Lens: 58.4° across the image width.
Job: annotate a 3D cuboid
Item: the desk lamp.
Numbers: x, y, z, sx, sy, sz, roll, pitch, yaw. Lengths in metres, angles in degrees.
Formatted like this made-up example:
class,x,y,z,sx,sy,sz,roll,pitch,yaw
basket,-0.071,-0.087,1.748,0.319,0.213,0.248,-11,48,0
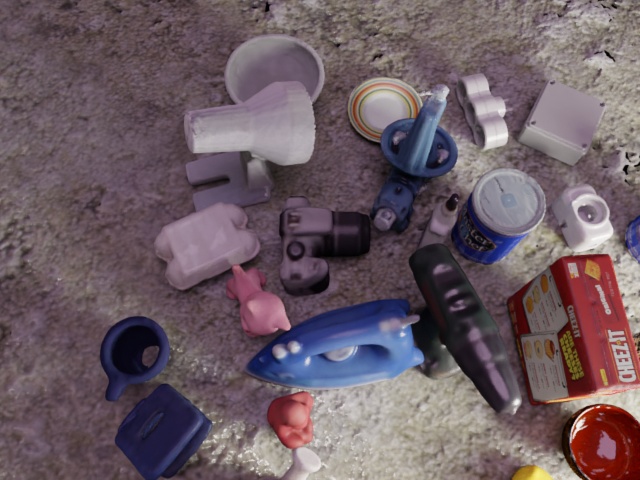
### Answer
class,x,y,z,sx,sy,sz,roll,pitch,yaw
desk lamp,-0.111,-0.135,0.854,0.203,0.213,0.118,-16,71,-7

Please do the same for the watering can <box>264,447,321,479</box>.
class,x,y,z,sx,sy,sz,roll,pitch,yaw
watering can,-0.062,0.336,0.694,0.101,0.194,0.173,11,70,3

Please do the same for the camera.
class,x,y,z,sx,sy,sz,roll,pitch,yaw
camera,0.008,0.003,0.866,0.137,0.101,0.143,0,70,-1

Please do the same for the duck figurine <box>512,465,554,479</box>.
class,x,y,z,sx,sy,sz,roll,pitch,yaw
duck figurine,0.300,0.351,0.753,0.077,0.086,0.104,-18,71,-7

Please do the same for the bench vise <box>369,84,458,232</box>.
class,x,y,z,sx,sy,sz,roll,pitch,yaw
bench vise,0.147,-0.114,0.847,0.121,0.220,0.207,8,70,2

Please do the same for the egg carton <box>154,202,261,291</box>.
class,x,y,z,sx,sy,sz,roll,pitch,yaw
egg carton,-0.173,0.008,0.877,0.150,0.069,0.107,-26,72,-10

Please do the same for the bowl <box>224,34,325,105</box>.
class,x,y,z,sx,sy,sz,roll,pitch,yaw
bowl,-0.075,-0.261,0.974,0.167,0.075,0.167,0,70,-1

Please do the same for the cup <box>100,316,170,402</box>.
class,x,y,z,sx,sy,sz,roll,pitch,yaw
cup,-0.254,0.173,0.802,0.091,0.095,0.118,21,71,7

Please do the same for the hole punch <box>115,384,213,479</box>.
class,x,y,z,sx,sy,sz,roll,pitch,yaw
hole punch,-0.217,0.259,0.774,0.101,0.091,0.109,36,73,12

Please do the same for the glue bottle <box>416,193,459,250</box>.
class,x,y,z,sx,sy,sz,roll,pitch,yaw
glue bottle,0.179,-0.026,0.841,0.037,0.173,0.078,24,71,8

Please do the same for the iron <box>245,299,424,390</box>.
class,x,y,z,sx,sy,sz,roll,pitch,yaw
iron,0.016,0.145,0.793,0.258,0.141,0.118,-12,71,-5

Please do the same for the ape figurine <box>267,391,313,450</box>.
class,x,y,z,sx,sy,sz,roll,pitch,yaw
ape figurine,-0.036,0.242,0.783,0.076,0.092,0.078,31,73,10

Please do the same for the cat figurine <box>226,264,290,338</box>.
class,x,y,z,sx,sy,sz,roll,pitch,yaw
cat figurine,-0.092,0.090,0.823,0.067,0.118,0.127,-28,73,-10

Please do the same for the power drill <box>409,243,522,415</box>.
class,x,y,z,sx,sy,sz,roll,pitch,yaw
power drill,0.180,0.126,0.767,0.075,0.208,0.229,-20,71,-8
